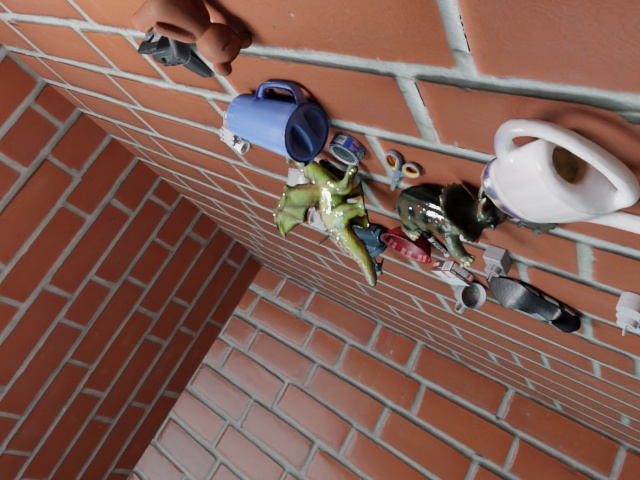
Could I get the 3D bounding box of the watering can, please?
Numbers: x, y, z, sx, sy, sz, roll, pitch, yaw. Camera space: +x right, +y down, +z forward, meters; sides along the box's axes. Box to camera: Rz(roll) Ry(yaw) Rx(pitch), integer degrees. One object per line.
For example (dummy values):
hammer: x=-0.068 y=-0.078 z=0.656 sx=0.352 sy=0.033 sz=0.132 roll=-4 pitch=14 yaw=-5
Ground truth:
watering can: x=0.397 y=-0.066 z=0.793 sx=0.346 sy=0.105 sz=0.223 roll=34 pitch=168 yaw=-8

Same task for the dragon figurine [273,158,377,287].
dragon figurine: x=0.004 y=-0.066 z=1.318 sx=0.243 sy=0.411 sz=0.122 roll=-8 pitch=178 yaw=3

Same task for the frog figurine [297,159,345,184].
frog figurine: x=-0.003 y=-0.144 z=1.441 sx=0.137 sy=0.124 sz=0.158 roll=16 pitch=162 yaw=-25
